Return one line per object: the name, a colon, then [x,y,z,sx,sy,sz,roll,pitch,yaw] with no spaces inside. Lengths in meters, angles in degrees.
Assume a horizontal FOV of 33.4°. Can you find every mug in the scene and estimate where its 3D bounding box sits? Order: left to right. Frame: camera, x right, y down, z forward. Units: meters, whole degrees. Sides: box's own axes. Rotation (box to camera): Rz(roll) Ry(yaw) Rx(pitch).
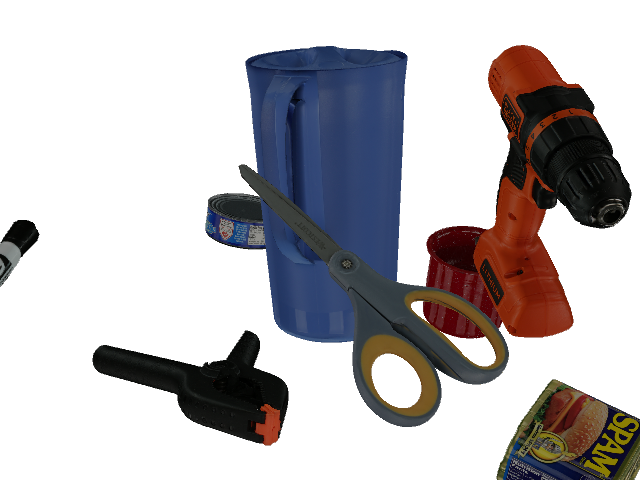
mug: [0.142,0.037,1.067,0.093,0.081,0.117,-6,32,-19]

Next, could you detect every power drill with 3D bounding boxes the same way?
power drill: [0.161,-0.021,0.763,0.057,0.188,0.184,-5,40,-8]

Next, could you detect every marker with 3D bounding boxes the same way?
marker: [-0.205,0.025,0.655,0.020,0.020,0.121,0,36,17]

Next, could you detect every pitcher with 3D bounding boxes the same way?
pitcher: [0.004,-0.038,0.900,0.149,0.243,0.145,-9,18,-21]

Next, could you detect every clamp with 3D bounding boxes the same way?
clamp: [-0.082,0.122,0.932,0.164,0.036,0.210,-7,17,-36]

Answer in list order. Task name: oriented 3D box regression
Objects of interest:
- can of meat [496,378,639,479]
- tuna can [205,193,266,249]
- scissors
can of meat: [0.191,0.159,0.795,0.084,0.057,0.101,25,41,24]
tuna can: [-0.079,-0.021,1.131,0.086,0.034,0.086,8,20,-3]
scissors: [0.011,0.034,0.616,0.202,0.096,0.016,30,-30,14]
